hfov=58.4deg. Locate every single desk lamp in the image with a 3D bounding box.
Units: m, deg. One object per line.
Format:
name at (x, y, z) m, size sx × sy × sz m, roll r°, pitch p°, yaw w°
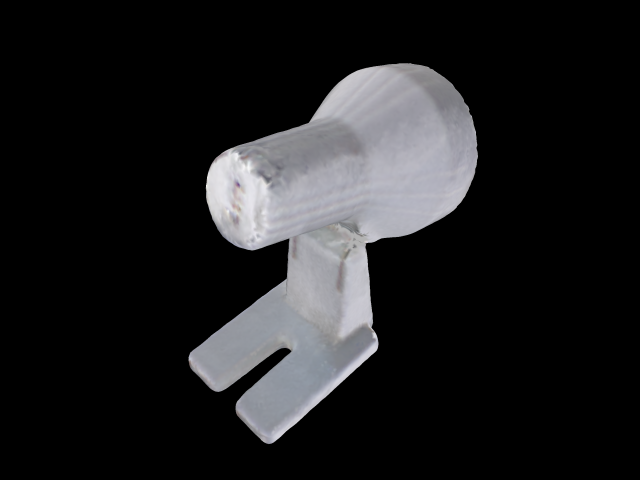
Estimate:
desk lamp at (0.004, 0.001, 0.400) m, size 0.117 × 0.214 × 0.204 m, roll 33°, pitch 54°, yaw 29°
